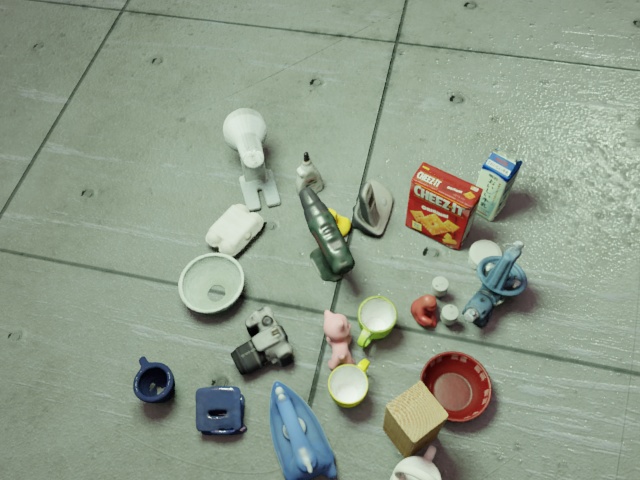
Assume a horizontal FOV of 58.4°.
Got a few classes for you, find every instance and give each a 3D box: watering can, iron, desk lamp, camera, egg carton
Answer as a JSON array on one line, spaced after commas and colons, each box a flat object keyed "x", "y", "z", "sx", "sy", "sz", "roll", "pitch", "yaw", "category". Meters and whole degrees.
[{"x": 0.191, "y": 0.494, "z": 1.143, "sx": 0.101, "sy": 0.194, "sz": 0.173, "roll": 5, "pitch": 61, "yaw": 7, "category": "watering can"}, {"x": -0.059, "y": 0.403, "z": 1.240, "sx": 0.119, "sy": 0.141, "sz": 0.258, "roll": -23, "pitch": 61, "yaw": -9, "category": "iron"}, {"x": -0.183, "y": -0.223, "z": 1.567, "sx": 0.118, "sy": 0.214, "sz": 0.203, "roll": -16, "pitch": 60, "yaw": -5, "category": "desk lamp"}, {"x": -0.148, "y": 0.246, "z": 1.360, "sx": 0.137, "sy": 0.101, "sz": 0.143, "roll": -28, "pitch": 62, "yaw": -12, "category": "camera"}, {"x": -0.227, "y": -0.025, "z": 1.539, "sx": 0.107, "sy": 0.069, "sz": 0.150, "roll": 31, "pitch": 67, "yaw": 20, "category": "egg carton"}]

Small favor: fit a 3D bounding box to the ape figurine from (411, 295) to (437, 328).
[{"x": 0.259, "y": 0.163, "z": 1.388, "sx": 0.076, "sy": 0.092, "sz": 0.078, "roll": 31, "pitch": 66, "yaw": 19, "category": "ape figurine"}]

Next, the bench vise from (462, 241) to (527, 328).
[{"x": 0.420, "y": 0.106, "z": 1.338, "sx": 0.121, "sy": 0.220, "sz": 0.207, "roll": 19, "pitch": 63, "yaw": 14, "category": "bench vise"}]

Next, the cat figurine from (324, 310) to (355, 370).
[{"x": 0.044, "y": 0.231, "z": 1.347, "sx": 0.067, "sy": 0.118, "sz": 0.127, "roll": -8, "pitch": 60, "yaw": -1, "category": "cat figurine"}]

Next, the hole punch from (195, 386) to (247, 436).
[{"x": -0.223, "y": 0.386, "z": 1.289, "sx": 0.108, "sy": 0.091, "sz": 0.101, "roll": -3, "pitch": 60, "yaw": 2, "category": "hole punch"}]

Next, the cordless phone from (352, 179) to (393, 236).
[{"x": 0.138, "y": -0.111, "z": 1.500, "sx": 0.094, "sy": 0.185, "sz": 0.147, "roll": 13, "pitch": 62, "yaw": 11, "category": "cordless phone"}]

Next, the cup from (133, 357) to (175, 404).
[{"x": -0.380, "y": 0.331, "z": 1.328, "sx": 0.092, "sy": 0.095, "sz": 0.117, "roll": -31, "pitch": 63, "yaw": -14, "category": "cup"}]

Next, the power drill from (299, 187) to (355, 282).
[{"x": 0.013, "y": 0.005, "z": 1.427, "sx": 0.076, "sy": 0.208, "sz": 0.229, "roll": -26, "pitch": 62, "yaw": -11, "category": "power drill"}]

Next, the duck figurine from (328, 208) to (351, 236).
[{"x": 0.030, "y": -0.051, "z": 1.529, "sx": 0.104, "sy": 0.086, "sz": 0.077, "roll": -1, "pitch": 60, "yaw": 3, "category": "duck figurine"}]

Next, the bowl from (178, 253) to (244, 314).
[{"x": -0.269, "y": 0.120, "z": 1.455, "sx": 0.167, "sy": 0.075, "sz": 0.167, "roll": -1, "pitch": 60, "yaw": 3, "category": "bowl"}]

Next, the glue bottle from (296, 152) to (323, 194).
[{"x": -0.033, "y": -0.182, "z": 1.558, "sx": 0.078, "sy": 0.173, "sz": 0.037, "roll": -31, "pitch": 63, "yaw": -13, "category": "glue bottle"}]
